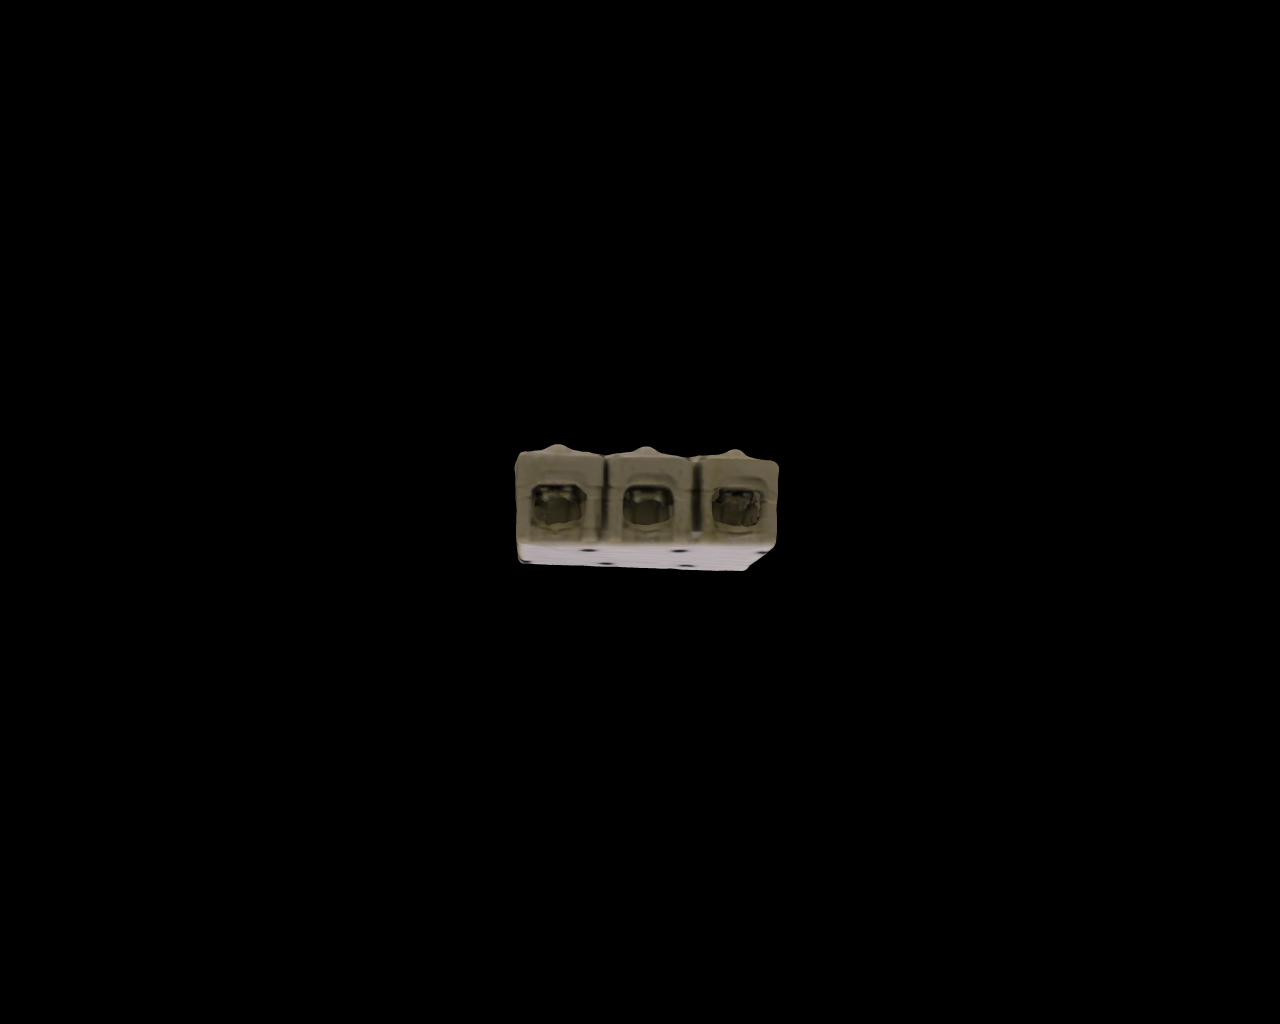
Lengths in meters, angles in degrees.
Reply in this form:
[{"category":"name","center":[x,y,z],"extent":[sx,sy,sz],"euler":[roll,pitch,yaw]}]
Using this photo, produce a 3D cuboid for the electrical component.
[{"category":"electrical component","center":[0.001,-0.003,0.650],"extent":[0.150,0.061,0.089],"euler":[1,-11,-7]}]
